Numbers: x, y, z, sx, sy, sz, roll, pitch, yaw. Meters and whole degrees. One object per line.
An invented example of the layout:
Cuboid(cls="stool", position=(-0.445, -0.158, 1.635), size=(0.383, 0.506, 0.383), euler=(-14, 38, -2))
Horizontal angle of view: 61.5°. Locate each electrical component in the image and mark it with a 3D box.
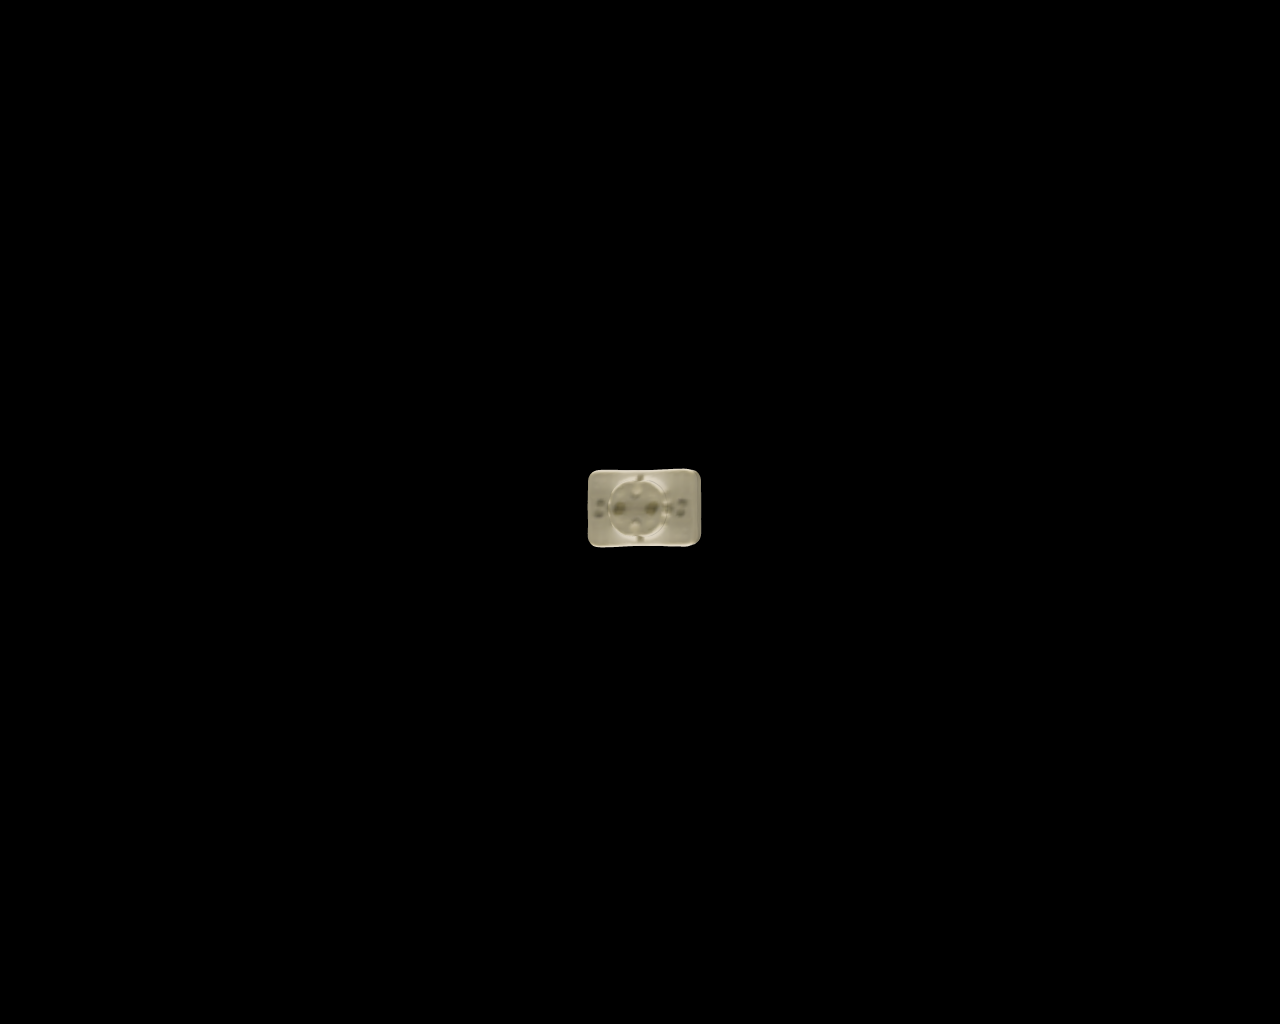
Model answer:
Cuboid(cls="electrical component", position=(0.001, -0.003, 0.650), size=(0.066, 0.047, 0.077), euler=(0, 0, 9))
